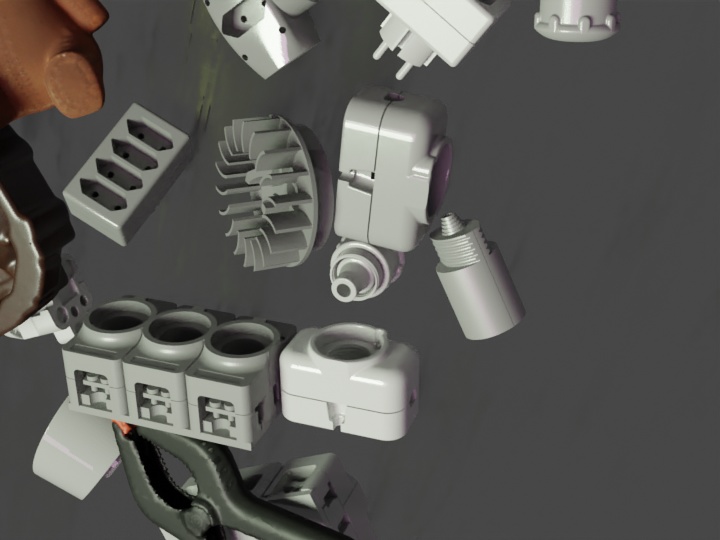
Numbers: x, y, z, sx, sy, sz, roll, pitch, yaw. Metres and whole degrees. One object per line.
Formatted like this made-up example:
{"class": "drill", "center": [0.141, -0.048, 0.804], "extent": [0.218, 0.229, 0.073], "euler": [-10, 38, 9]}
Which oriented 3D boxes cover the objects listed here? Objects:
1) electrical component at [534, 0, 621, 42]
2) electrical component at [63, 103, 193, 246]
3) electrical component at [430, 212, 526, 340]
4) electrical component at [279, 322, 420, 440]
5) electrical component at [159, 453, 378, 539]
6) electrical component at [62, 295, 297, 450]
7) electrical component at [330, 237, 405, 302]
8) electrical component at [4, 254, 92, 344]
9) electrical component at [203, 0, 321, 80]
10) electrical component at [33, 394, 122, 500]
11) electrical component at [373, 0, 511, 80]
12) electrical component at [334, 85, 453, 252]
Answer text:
{"class": "electrical component", "center": [0.123, -0.160, 0.600], "extent": [0.048, 0.048, 0.062], "euler": [7, 111, 19]}
{"class": "electrical component", "center": [-0.160, -0.060, 0.756], "extent": [0.047, 0.083, 0.075], "euler": [32, 162, 5]}
{"class": "electrical component", "center": [0.073, 0.000, 0.701], "extent": [0.043, 0.043, 0.081], "euler": [-16, 108, 29]}
{"class": "electrical component", "center": [-0.007, 0.076, 0.768], "extent": [0.095, 0.053, 0.059], "euler": [9, 118, 18]}
{"class": "electrical component", "center": [-0.072, 0.205, 0.856], "extent": [0.150, 0.061, 0.089], "euler": [-15, 109, 28]}
{"class": "electrical component", "center": [-0.130, 0.068, 0.794], "extent": [0.150, 0.089, 0.061], "euler": [9, 119, 18]}
{"class": "electrical component", "center": [0.000, 0.000, 0.721], "extent": [0.048, 0.062, 0.048], "euler": [9, 119, 18]}
{"class": "electrical component", "center": [-0.253, 0.022, 0.842], "extent": [0.057, 0.058, 0.078], "euler": [-14, 109, 25]}
{"class": "electrical component", "center": [-0.050, -0.171, 0.666], "extent": [0.079, 0.043, 0.077], "euler": [-28, 102, 31]}
{"class": "electrical component", "center": [-0.214, 0.131, 0.857], "extent": [0.064, 0.099, 0.099], "euler": [38, 124, -7]}
{"class": "electrical component", "center": [0.037, -0.147, 0.639], "extent": [0.066, 0.047, 0.076], "euler": [41, 124, -1]}
{"class": "electrical component", "center": [0.023, -0.063, 0.684], "extent": [0.059, 0.053, 0.095], "euler": [15, 120, 15]}
